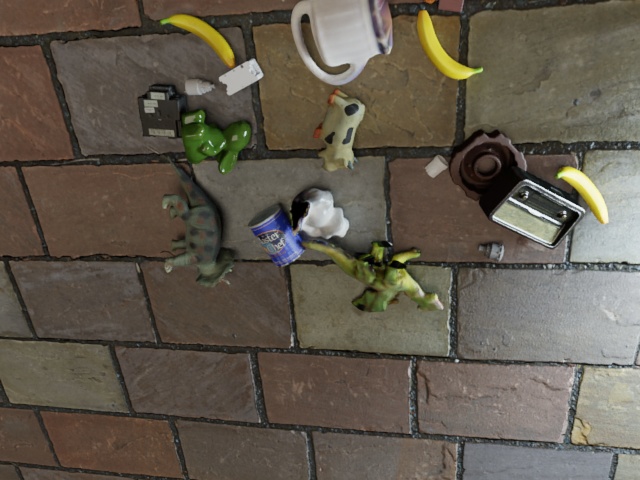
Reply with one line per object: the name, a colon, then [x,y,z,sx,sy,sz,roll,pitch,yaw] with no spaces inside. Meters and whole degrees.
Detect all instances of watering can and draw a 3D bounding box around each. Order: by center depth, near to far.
watering can: [0.036,-0.505,1.126,0.224,0.106,0.340,-8,129,15]

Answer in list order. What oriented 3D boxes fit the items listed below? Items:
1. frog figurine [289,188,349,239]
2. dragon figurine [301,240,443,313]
frog figurine: [0.004,-0.069,1.378,0.159,0.124,0.135,3,114,-32]
dragon figurine: [0.143,0.120,1.432,0.410,0.125,0.237,11,126,7]
